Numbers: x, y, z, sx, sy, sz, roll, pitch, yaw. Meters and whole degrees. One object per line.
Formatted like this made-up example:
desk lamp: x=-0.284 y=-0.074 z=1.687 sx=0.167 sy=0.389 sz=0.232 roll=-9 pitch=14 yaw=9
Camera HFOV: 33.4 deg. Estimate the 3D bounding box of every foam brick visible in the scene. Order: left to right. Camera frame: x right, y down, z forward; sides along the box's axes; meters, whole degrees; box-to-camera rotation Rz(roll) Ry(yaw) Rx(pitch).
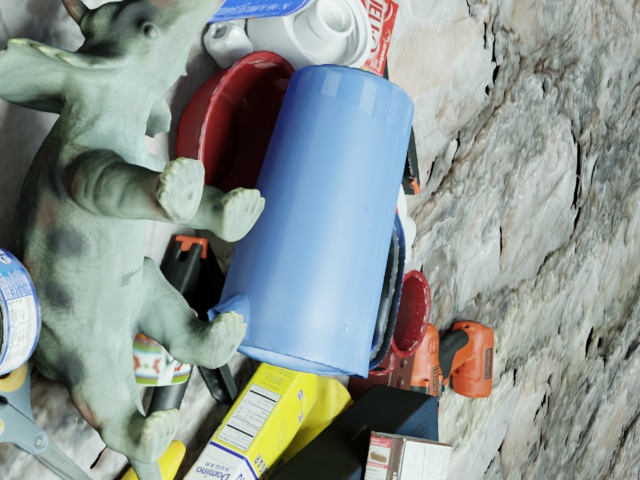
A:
foam brick: x=0.068 y=0.154 z=1.188 sx=0.052 sy=0.051 sz=0.078 roll=15 pitch=84 yaw=-58

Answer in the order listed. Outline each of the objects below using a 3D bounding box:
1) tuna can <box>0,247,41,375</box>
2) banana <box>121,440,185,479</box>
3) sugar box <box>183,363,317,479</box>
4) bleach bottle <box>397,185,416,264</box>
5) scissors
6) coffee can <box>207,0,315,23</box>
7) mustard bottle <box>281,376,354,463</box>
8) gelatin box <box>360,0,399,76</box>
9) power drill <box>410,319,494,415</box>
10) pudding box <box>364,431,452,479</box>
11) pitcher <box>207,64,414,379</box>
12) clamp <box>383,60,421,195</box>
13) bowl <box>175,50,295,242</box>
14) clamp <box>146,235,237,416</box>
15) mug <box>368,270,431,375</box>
tuna can: x=-0.217 y=0.046 z=0.670 sx=0.033 sy=0.086 sz=0.086 roll=-15 pitch=109 yaw=-58
banana: x=-0.163 y=0.244 z=0.851 sx=0.069 sy=0.037 sz=0.197 roll=69 pitch=39 yaw=-63
sugar box: x=-0.059 y=0.180 z=0.973 sx=0.093 sy=0.048 sz=0.176 roll=90 pitch=25 yaw=-49
bleach bottle: x=0.044 y=-0.046 z=1.076 sx=0.102 sy=0.068 sz=0.250 roll=-40 pitch=142 yaw=0
scissors: x=-0.205 y=0.125 z=0.772 sx=0.201 sy=0.016 sz=0.096 roll=39 pitch=63 yaw=-55
coffee can: x=-0.071 y=-0.223 z=0.835 sx=0.140 sy=0.103 sz=0.103 roll=-23 pitch=115 yaw=-55
mustard bottle: x=0.026 y=0.220 z=1.127 sx=0.191 sy=0.058 sz=0.096 roll=48 pitch=52 yaw=-51
gelatin box: x=0.037 y=-0.212 z=1.052 sx=0.073 sy=0.030 sz=0.089 roll=29 pitch=64 yaw=-32
power drill: x=0.154 y=0.181 z=1.329 sx=0.187 sy=0.057 sz=0.184 roll=-12 pitch=107 yaw=-57
pudding box: x=0.079 y=0.225 z=0.978 sx=0.113 sy=0.039 sz=0.090 roll=25 pitch=71 yaw=-59
pitcher: x=0.007 y=-0.011 z=0.879 sx=0.149 sy=0.145 sz=0.243 roll=78 pitch=26 yaw=-79
clamp: x=0.053 y=-0.115 z=1.122 sx=0.164 sy=0.036 sz=0.210 roll=-55 pitch=135 yaw=-35
bowl: x=-0.073 y=-0.081 z=0.903 sx=0.161 sy=0.055 sz=0.162 roll=-26 pitch=121 yaw=-54
clamp: x=-0.103 y=0.081 z=0.910 sx=0.120 sy=0.039 sz=0.171 roll=-7 pitch=105 yaw=-69
mug: x=0.060 y=0.085 z=1.132 sx=0.093 sy=0.082 sz=0.117 roll=-4 pitch=100 yaw=-58
